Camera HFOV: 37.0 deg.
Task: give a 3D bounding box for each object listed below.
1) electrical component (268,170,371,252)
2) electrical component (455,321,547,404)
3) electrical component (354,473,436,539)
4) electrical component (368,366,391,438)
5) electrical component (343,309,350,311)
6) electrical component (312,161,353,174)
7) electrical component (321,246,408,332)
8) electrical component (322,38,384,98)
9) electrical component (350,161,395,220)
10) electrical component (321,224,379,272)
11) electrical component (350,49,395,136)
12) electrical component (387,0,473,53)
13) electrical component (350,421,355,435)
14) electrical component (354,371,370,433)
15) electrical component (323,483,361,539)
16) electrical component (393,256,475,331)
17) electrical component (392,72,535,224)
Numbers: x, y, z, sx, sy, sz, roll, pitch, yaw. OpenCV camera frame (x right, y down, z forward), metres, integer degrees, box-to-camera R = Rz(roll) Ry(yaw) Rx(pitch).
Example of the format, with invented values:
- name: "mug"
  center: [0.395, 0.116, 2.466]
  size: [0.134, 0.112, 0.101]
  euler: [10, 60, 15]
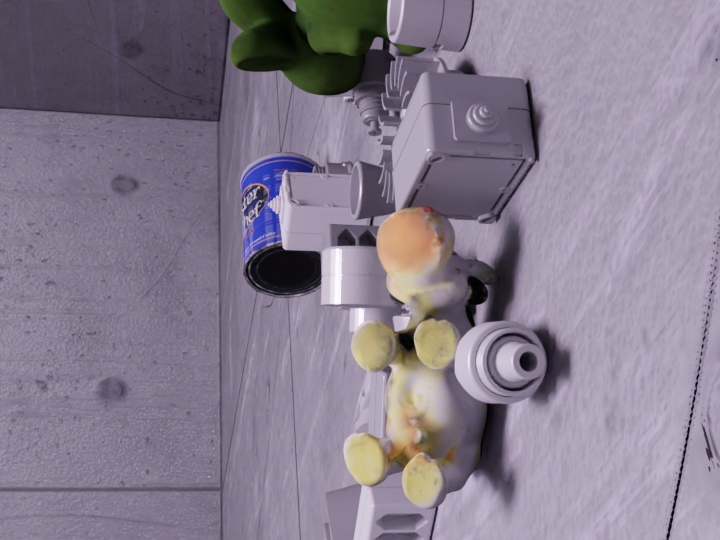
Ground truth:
- name: "electrical component"
  center: [-0.041, -0.053, 1.036]
  size: [0.061, 0.096, 0.061]
  euler: [-102, 17, -51]
- name: "electrical component"
  center: [0.075, 0.047, 0.551]
  size: [0.062, 0.043, 0.043]
  euler: [156, 116, -77]
- name: "electrical component"
  center: [0.021, 0.181, 0.799]
  size: [0.075, 0.047, 0.083]
  euler: [-106, 21, -59]
- name: "electrical component"
  center: [0.037, 0.103, 0.728]
  size: [0.077, 0.047, 0.065]
  euler: [-170, 82, -77]
- name: "electrical component"
  center: [-0.002, 0.004, 0.958]
  size: [0.045, 0.045, 0.055]
  euler: [118, 153, -66]
- name: "electrical component"
  center: [-0.036, -0.089, 1.104]
  size: [0.048, 0.062, 0.048]
  euler: [-178, 90, -79]
- name: "electrical component"
  center: [0.011, 0.027, 0.764]
  size: [0.138, 0.052, 0.073]
  euler: [18, -107, -74]
- name: "electrical component"
  center: [-0.013, -0.209, 1.003]
  size: [0.099, 0.064, 0.099]
  euler: [-178, 90, -79]
- name: "electrical component"
  center: [0.023, -0.059, 0.811]
  size: [0.045, 0.055, 0.045]
  euler: [-178, 90, -79]
- name: "electrical component"
  center: [0.000, 0.000, 0.891]
  size: [0.076, 0.066, 0.047]
  euler: [115, 154, -64]
- name: "electrical component"
  center: [0.012, -0.153, 0.928]
  size: [0.040, 0.040, 0.078]
  euler: [120, 150, -68]
- name: "electrical component"
  center: [0.046, -0.178, 0.734]
  size: [0.055, 0.047, 0.055]
  euler: [-178, 90, -79]
- name: "electrical component"
  center: [0.008, 0.136, 0.909]
  size: [0.061, 0.035, 0.035]
  euler: [-118, 32, -74]
- name: "electrical component"
  center: [0.018, 0.111, 0.802]
  size: [0.079, 0.044, 0.077]
  euler: [-72, -5, -49]
- name: "electrical component"
  center: [0.003, 0.226, 0.901]
  size: [0.099, 0.064, 0.099]
  euler: [171, 90, -87]
- name: "electrical component"
  center: [0.048, 0.019, 0.699]
  size: [0.066, 0.048, 0.055]
  euler: [156, 123, -78]
- name: "electrical component"
  center: [0.058, -0.075, 0.614]
  size: [0.096, 0.062, 0.061]
  euler: [115, 155, -64]
